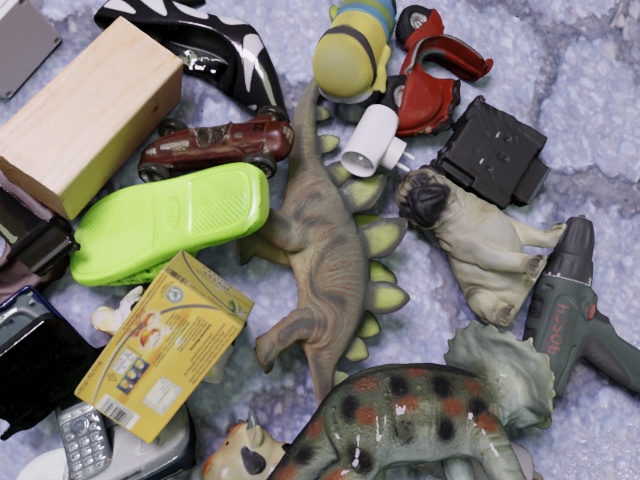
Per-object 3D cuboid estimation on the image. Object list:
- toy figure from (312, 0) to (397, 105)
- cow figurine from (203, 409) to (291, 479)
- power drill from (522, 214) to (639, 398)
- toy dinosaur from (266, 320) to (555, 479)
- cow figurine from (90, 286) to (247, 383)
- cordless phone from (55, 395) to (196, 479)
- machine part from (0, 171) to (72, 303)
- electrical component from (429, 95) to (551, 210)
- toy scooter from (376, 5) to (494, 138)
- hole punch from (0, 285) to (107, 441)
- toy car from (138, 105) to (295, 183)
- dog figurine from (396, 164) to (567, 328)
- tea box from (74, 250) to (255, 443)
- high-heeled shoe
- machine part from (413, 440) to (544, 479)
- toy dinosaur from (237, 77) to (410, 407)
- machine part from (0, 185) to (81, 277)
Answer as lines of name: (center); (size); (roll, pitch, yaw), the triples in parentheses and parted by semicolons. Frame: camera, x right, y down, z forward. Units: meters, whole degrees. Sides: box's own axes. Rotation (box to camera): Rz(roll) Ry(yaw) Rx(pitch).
toy figure: (0.043, -0.245, 0.654); (0.089, 0.082, 0.180); (47, 55, -41)
cow figurine: (-0.035, 0.269, 0.616); (0.195, 0.085, 0.127); (9, 58, -15)
power drill: (0.366, 0.107, 0.679); (0.207, 0.086, 0.232); (26, 85, -7)
toy dinosaur: (0.085, 0.192, 0.552); (0.405, 0.131, 0.192); (-4, 63, -9)
cow figurine: (-0.176, 0.095, 0.632); (0.167, 0.068, 0.098); (24, 79, -6)
cordless phone: (-0.231, 0.199, 0.620); (0.147, 0.088, 0.184); (-24, 69, -7)
machine part: (-0.384, 0.006, 0.626); (0.179, 0.056, 0.179); (0, 86, -6)
electrical component: (0.224, -0.102, 0.694); (0.134, 0.058, 0.115); (32, 85, -2)
toy scooter: (0.150, -0.205, 0.689); (0.135, 0.075, 0.184); (17, 79, -5)
hole punch: (-0.315, 0.125, 0.577); (0.092, 0.115, 0.142); (26, 59, 36)
toy car: (-0.126, -0.109, 0.620); (0.202, 0.053, 0.089); (0, 58, 20)
dog figurine: (0.175, 0.011, 0.668); (0.191, 0.121, 0.172); (29, 125, 23)
tea box: (-0.156, 0.108, 0.546); (0.098, 0.068, 0.169); (39, 103, -8)
high-heeled shoe: (-0.155, -0.217, 0.642); (0.145, 0.086, 0.249); (-27, 70, -27)
machine part: (0.162, 0.253, 0.647); (0.243, 0.079, 0.079); (25, 83, -4)
toy dinosaur: (-0.001, -0.002, 0.645); (0.199, 0.105, 0.471); (-7, 81, -14)
machine part: (-0.325, -0.026, 0.567); (0.084, 0.039, 0.138); (-29, 110, 24)
